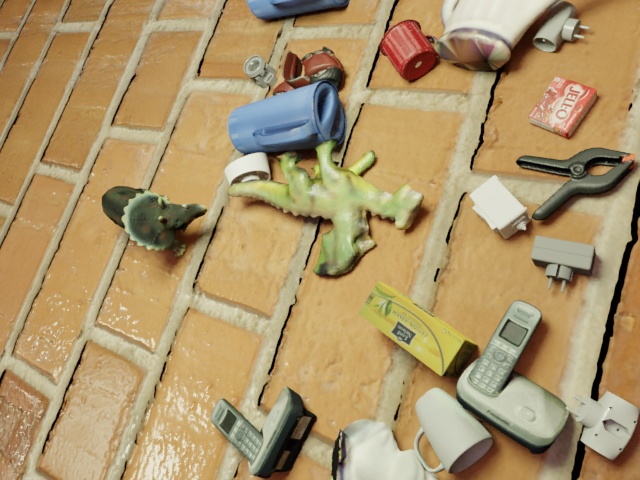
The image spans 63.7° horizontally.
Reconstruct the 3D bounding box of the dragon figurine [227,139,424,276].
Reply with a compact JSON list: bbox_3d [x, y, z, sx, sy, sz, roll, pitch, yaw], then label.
[{"bbox_3d":[0.003,-0.050,0.996,0.408,0.121,0.246,-16,73,25],"label":"dragon figurine"}]

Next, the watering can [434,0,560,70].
[{"bbox_3d":[0.344,-0.413,0.918,0.350,0.103,0.225,22,83,50],"label":"watering can"}]

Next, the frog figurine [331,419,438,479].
[{"bbox_3d":[0.100,0.355,0.801,0.159,0.120,0.140,6,63,-6],"label":"frog figurine"}]
